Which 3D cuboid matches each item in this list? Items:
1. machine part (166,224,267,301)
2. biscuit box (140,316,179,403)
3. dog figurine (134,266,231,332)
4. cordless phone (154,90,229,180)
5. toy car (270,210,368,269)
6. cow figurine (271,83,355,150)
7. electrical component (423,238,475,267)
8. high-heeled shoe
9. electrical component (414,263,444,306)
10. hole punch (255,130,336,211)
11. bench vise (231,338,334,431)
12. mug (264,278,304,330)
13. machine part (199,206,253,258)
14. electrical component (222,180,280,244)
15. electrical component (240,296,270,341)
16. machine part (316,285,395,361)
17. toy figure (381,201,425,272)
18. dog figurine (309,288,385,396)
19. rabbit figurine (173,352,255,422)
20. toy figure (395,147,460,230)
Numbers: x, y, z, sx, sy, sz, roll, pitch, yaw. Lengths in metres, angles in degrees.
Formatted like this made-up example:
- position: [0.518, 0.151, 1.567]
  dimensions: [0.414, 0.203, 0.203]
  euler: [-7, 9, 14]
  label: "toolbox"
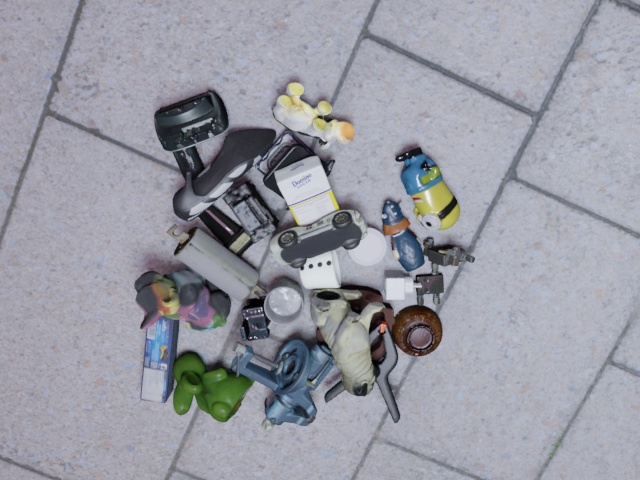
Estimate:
- position: [-0.211, 0.050, 1.105]
  dimensions: [0.243, 0.079, 0.079]
  euler: [38, 99, -22]
  label: "machine part"
- position: [-0.348, 0.247, 1.172]
  dimensions: [0.059, 0.063, 0.202]
  euler: [9, 100, -1]
  label: "biscuit box"
- position: [-0.276, 0.130, 1.072]
  dimensions: [0.108, 0.219, 0.191]
  euler: [-39, 98, 10]
  label: "dog figurine"
- position: [-0.242, -0.194, 1.090]
  dimensions: [0.147, 0.089, 0.184]
  euler: [-19, 112, 3]
  label: "cordless phone"
- position: [-0.002, -0.003, 1.079]
  dimensions: [0.202, 0.056, 0.073]
  euler: [-20, 128, 6]
  label: "toy car"
- position: [-0.016, -0.231, 1.071]
  dimensions: [0.167, 0.098, 0.068]
  euler: [31, 66, -12]
  label: "cow figurine"
- position: [0.261, 0.025, 1.116]
  dimensions: [0.078, 0.102, 0.045]
  euler: [-12, 108, -21]
  label: "electrical component"
- position: [-0.188, -0.128, 1.091]
  dimensions: [0.249, 0.145, 0.086]
  euler: [-31, 65, -28]
  label: "high-heeled shoe"
- position: [0.235, 0.095, 1.163]
  dimensions: [0.063, 0.021, 0.094]
  euler: [-3, 101, 1]
  label: "electrical component"
- position: [-0.057, -0.146, 1.094]
  dimensions: [0.142, 0.092, 0.115]
  euler: [-48, 129, 9]
  label: "hole punch"
- position: [-0.092, 0.283, 1.107]
  dimensions: [0.240, 0.129, 0.223]
  euler: [34, 108, -28]
  label: "bench vise"
- position: [-0.075, 0.132, 1.128]
  dimensions: [0.081, 0.107, 0.109]
  euler: [22, 104, -3]
  label: "mug"
- position: [-0.202, -0.025, 1.134]
  dimensions: [0.139, 0.039, 0.084]
  euler: [40, 107, -9]
  label: "machine part"
- position: [-0.137, -0.058, 1.078]
  dimensions: [0.058, 0.134, 0.115]
  euler: [-35, 97, 6]
  label: "electrical component"
- position: [-0.136, 0.170, 1.129]
  dimensions: [0.048, 0.119, 0.074]
  euler: [-11, 98, 2]
  label: "electrical component"
- position: [0.076, 0.181, 1.163]
  dimensions: [0.179, 0.056, 0.179]
  euler: [0, 100, 1]
  label: "machine part"
- position: [0.168, -0.009, 1.125]
  dimensions: [0.058, 0.064, 0.154]
  euler: [-22, 97, 42]
  label: "toy figure"
- position: [0.041, 0.206, 1.085]
  dimensions: [0.121, 0.173, 0.190]
  euler: [-9, 113, -34]
  label: "dog figurine"
- position: [-0.252, 0.316, 1.155]
  dimensions: [0.170, 0.159, 0.121]
  euler: [32, 110, 9]
  label: "rabbit figurine"
- position: [0.223, -0.103, 1.096]
  dimensions: [0.089, 0.082, 0.180]
  euler: [-23, 98, 7]
  label: "toy figure"
